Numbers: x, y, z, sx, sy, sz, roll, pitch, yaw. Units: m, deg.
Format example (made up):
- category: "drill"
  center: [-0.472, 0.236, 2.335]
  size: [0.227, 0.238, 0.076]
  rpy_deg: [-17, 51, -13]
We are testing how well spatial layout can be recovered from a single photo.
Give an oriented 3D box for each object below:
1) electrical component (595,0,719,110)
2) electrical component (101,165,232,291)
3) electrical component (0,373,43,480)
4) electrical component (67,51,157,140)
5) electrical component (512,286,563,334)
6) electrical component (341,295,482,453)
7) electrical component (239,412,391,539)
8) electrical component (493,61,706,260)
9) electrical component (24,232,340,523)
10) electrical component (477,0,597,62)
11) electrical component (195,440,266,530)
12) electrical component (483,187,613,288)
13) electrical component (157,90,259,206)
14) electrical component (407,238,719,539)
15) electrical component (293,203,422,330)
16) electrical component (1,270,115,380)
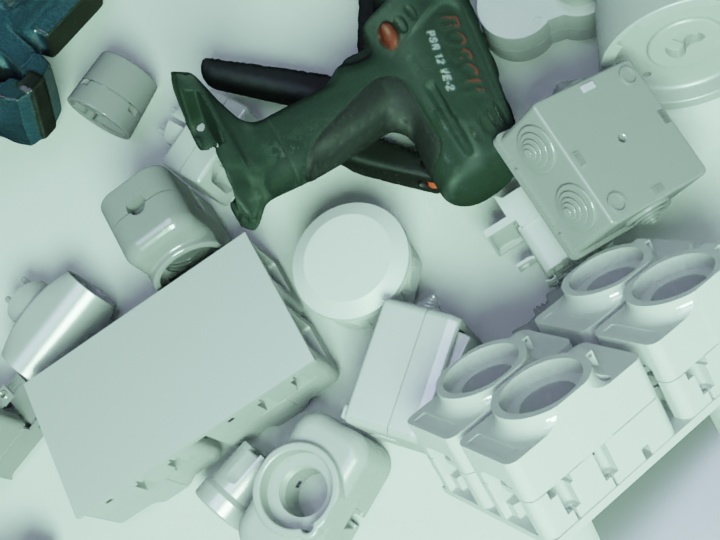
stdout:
- category: "electrical component"
  center: [0.198, -0.156, 0.668]
  size: [0.108, 0.108, 0.060]
  rpy_deg: [-13, 61, 16]
- category: "electrical component"
  center: [-0.128, -0.022, 0.745]
  size: [0.054, 0.095, 0.059]
  rpy_deg: [-35, 63, 5]
- category: "electrical component"
  center: [-0.265, 0.114, 0.765]
  size: [0.042, 0.064, 0.081]
  rpy_deg: [37, 87, 28]
- category: "electrical component"
  center: [-0.190, -0.136, 0.833]
  size: [0.055, 0.055, 0.047]
  rpy_deg: [24, 78, 26]
- category: "electrical component"
  center: [0.124, 0.029, 0.668]
  size: [0.061, 0.035, 0.035]
  rpy_deg: [-28, 64, 12]
- category: "electrical component"
  center: [0.040, 0.063, 0.671]
  size: [0.061, 0.062, 0.096]
  rpy_deg: [14, 77, 24]
- category: "electrical component"
  center: [-0.029, 0.140, 0.671]
  size: [0.054, 0.059, 0.095]
  rpy_deg: [27, 82, 26]
- category: "electrical component"
  center: [0.143, -0.067, 0.635]
  size: [0.100, 0.048, 0.099]
  rpy_deg: [-27, 80, -28]
- category: "electrical component"
  center: [-0.119, 0.076, 0.726]
  size: [0.186, 0.060, 0.105]
  rpy_deg: [-34, 63, 6]
- category: "electrical component"
  center: [0.145, -0.190, 0.709]
  size: [0.138, 0.073, 0.052]
  rpy_deg: [-17, 72, 9]
- category: "electrical component"
  center: [-0.078, 0.140, 0.701]
  size: [0.040, 0.040, 0.046]
  rpy_deg: [37, 81, 27]
- category: "electrical component"
  center: [0.124, -0.027, 0.684]
  size: [0.081, 0.042, 0.063]
  rpy_deg: [-33, 67, 7]
- category: "electrical component"
  center: [-0.118, -0.097, 0.796]
  size: [0.077, 0.047, 0.065]
  rpy_deg: [30, 84, 27]
- category: "electrical component"
  center: [0.128, 0.053, 0.578]
  size: [0.186, 0.060, 0.105]
  rpy_deg: [-36, 18, -19]
- category: "electrical component"
  center: [0.000, 0.000, 0.715]
  size: [0.080, 0.051, 0.080]
  rpy_deg: [-7, 69, 18]
- category: "electrical component"
  center: [-0.233, 0.034, 0.793]
  size: [0.079, 0.043, 0.077]
  rpy_deg: [36, 87, 27]
